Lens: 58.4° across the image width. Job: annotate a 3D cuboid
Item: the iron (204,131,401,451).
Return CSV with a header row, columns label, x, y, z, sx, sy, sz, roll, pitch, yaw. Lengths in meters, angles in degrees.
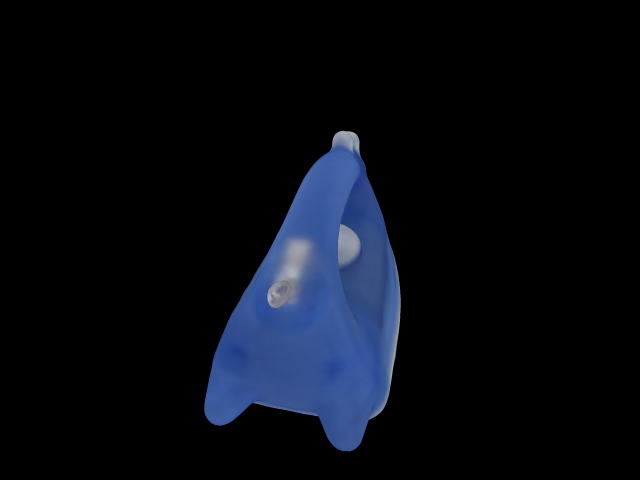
label,x,y,z,sx,sy,sz,roll,pitch,yaw
iron,0.004,0.001,0.400,0.118,0.141,0.258,8,44,9
